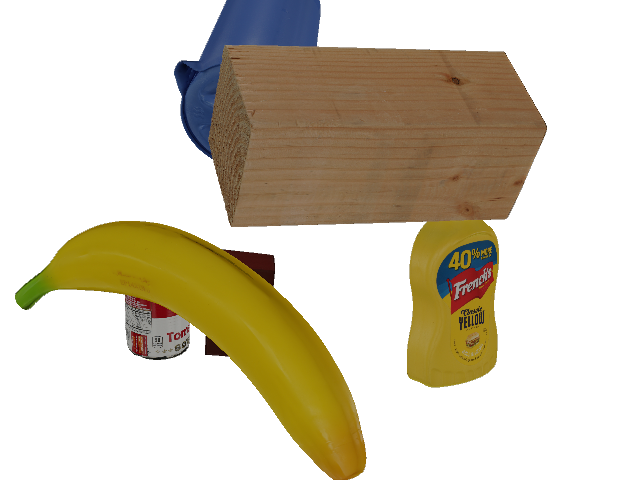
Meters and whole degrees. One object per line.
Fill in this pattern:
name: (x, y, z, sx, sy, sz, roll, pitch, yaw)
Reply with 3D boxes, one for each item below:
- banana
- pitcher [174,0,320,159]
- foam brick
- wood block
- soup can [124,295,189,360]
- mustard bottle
banana: (-0.054, 0.038, 0.501, 0.198, 0.070, 0.037, 25, 14, 23)
pitcher: (-0.055, -0.193, 1.163, 0.145, 0.149, 0.242, -6, 40, 14)
foam brick: (-0.067, 0.052, 0.888, 0.053, 0.078, 0.051, 4, 14, -4)
wood block: (0.036, -0.073, 0.737, 0.205, 0.091, 0.090, -2, -43, -18)
soup can: (-0.172, 0.066, 1.122, 0.068, 0.102, 0.068, 2, 23, -1)
mustard bottle: (0.126, 0.036, 1.000, 0.096, 0.192, 0.058, -11, 18, -34)
